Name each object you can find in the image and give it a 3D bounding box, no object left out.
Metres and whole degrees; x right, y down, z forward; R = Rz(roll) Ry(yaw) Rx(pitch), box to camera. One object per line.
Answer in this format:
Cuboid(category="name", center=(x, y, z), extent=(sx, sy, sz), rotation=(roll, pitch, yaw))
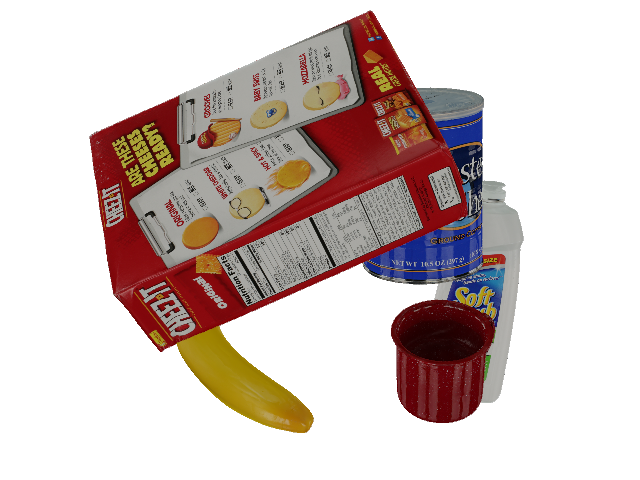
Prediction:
Cuboid(category="cracker box", center=(-0.032, -0.042, 0.688), extent=(0.214, 0.072, 0.164), rotation=(-24, 43, 4))
Cuboid(category="coffee can", center=(0.083, -0.047, 0.880), extent=(0.103, 0.140, 0.103), rotation=(-3, 19, 1))
Cuboid(category="bleach bottle", center=(0.174, 0.056, 1.226), extent=(0.103, 0.251, 0.068), rotation=(9, 15, 16))
Cuboid(category="banana", center=(-0.072, 0.091, 0.842), extent=(0.069, 0.037, 0.198), rotation=(-8, 30, -22))
Cuboid(category="mug", center=(0.121, 0.110, 1.002), extent=(0.117, 0.081, 0.093), rotation=(-30, 43, -34))
